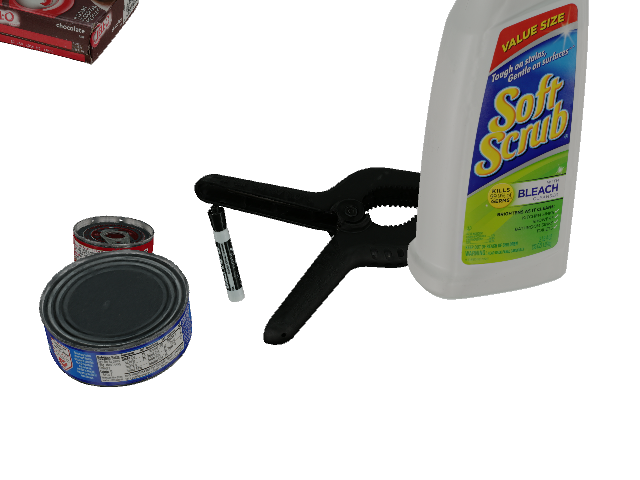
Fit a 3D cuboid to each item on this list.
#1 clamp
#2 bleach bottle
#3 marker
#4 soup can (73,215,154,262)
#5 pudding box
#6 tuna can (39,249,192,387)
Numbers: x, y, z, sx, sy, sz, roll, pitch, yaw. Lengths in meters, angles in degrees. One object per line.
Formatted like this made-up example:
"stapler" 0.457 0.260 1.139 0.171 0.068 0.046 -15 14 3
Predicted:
"clamp" 0.021 -0.002 0.827 0.209 0.164 0.036 -10 -37 -14
"bleach bottle" 0.105 -0.092 0.629 0.102 0.251 0.068 -9 29 -13
"marker" -0.106 0.014 1.202 0.020 0.121 0.020 -9 29 5
"soup can" -0.181 0.038 0.923 0.068 0.102 0.068 6 20 -2
"pudding box" -0.196 -0.184 0.818 0.090 0.039 0.113 15 37 3
"tuna can" -0.118 0.045 0.624 0.086 0.034 0.086 -1 39 1
